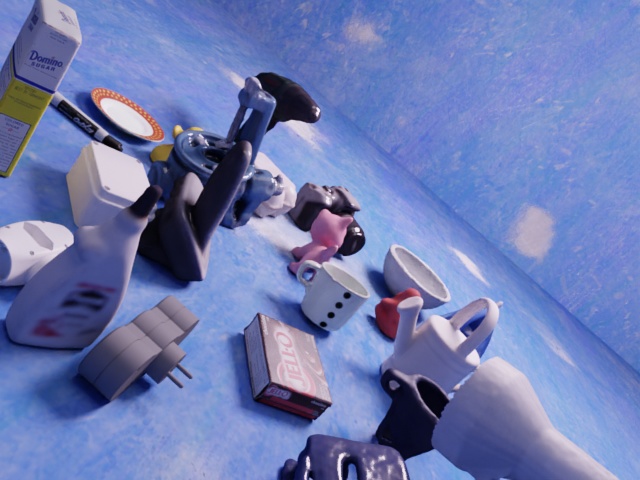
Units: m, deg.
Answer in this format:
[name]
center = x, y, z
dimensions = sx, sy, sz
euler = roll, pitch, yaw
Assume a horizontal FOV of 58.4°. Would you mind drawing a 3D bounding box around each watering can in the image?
[watering can]
center = 0.184, 0.157, 0.855
dimensions = 0.173, 0.194, 0.100
euler = 31, 21, -28

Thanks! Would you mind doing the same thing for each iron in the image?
[iron]
center = 0.264, 0.165, 1.078
dimensions = 0.118, 0.141, 0.259
euler = 50, 20, 25

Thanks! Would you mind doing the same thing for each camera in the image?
[camera]
center = 0.031, -0.043, 1.146
dimensions = 0.144, 0.100, 0.136
euler = 20, 28, -48

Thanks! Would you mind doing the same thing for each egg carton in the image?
[egg carton]
center = -0.114, -0.107, 1.050
dimensions = 0.150, 0.069, 0.107
euler = 46, 19, 13

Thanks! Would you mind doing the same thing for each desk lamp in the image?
[desk lamp]
center = 0.180, 0.259, 0.585
dimensions = 0.118, 0.213, 0.202
euler = 16, 31, -52

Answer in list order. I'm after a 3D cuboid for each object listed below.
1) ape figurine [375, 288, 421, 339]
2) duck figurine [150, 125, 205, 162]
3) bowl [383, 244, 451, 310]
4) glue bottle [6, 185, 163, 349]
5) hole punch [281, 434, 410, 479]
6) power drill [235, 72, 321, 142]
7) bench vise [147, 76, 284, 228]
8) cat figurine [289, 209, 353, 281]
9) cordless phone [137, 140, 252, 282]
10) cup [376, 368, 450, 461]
[ape figurine]
center = 0.143, 0.123, 1.010
dimensions = 0.078, 0.092, 0.076
euler = 38, 19, -10
[duck figurine]
center = -0.204, -0.134, 0.905
dimensions = 0.104, 0.086, 0.077
euler = 41, 18, -2
[bowl]
center = 0.188, 0.091, 1.200
dimensions = 0.168, 0.074, 0.167
euler = 37, 19, -14
[glue bottle]
center = -0.180, 0.020, 0.466
dimensions = 0.078, 0.173, 0.037
euler = 16, 31, -52
[hole punch]
center = 0.023, 0.233, 0.523
dimensions = 0.101, 0.091, 0.108
euler = 36, 19, -16
[power drill]
center = -0.103, -0.225, 1.116
dimensions = 0.076, 0.208, 0.229
euler = 24, 25, -42
[bench vise]
center = -0.123, -0.133, 0.852
dimensions = 0.121, 0.219, 0.208
euler = 48, 19, 19
[cat figurine]
center = 0.009, 0.003, 0.970
dimensions = 0.067, 0.117, 0.127
euler = 36, 19, -16
[cordless phone]
center = -0.133, -0.053, 0.706
dimensions = 0.094, 0.185, 0.147
euler = 33, 20, -24
[cup]
center = 0.104, 0.221, 0.708
dimensions = 0.118, 0.095, 0.092
euler = 40, 18, -5
